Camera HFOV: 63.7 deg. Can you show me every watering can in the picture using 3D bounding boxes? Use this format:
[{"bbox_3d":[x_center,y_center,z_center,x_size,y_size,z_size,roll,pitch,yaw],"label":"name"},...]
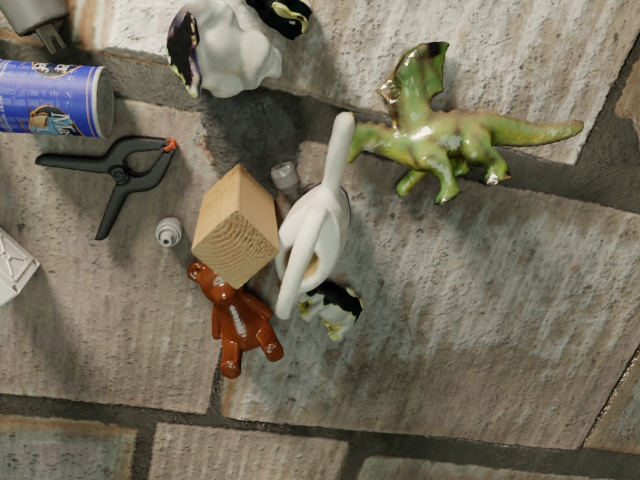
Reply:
[{"bbox_3d":[0.002,-0.041,0.808,0.104,0.228,0.342,21,110,2],"label":"watering can"}]

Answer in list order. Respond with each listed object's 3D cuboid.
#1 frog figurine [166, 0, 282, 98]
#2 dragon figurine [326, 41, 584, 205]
[{"bbox_3d":[-0.138,-0.282,0.761,0.161,0.123,0.135,-22,112,-39],"label":"frog figurine"},{"bbox_3d":[0.206,-0.202,0.837,0.410,0.124,0.240,-24,107,1],"label":"dragon figurine"}]
